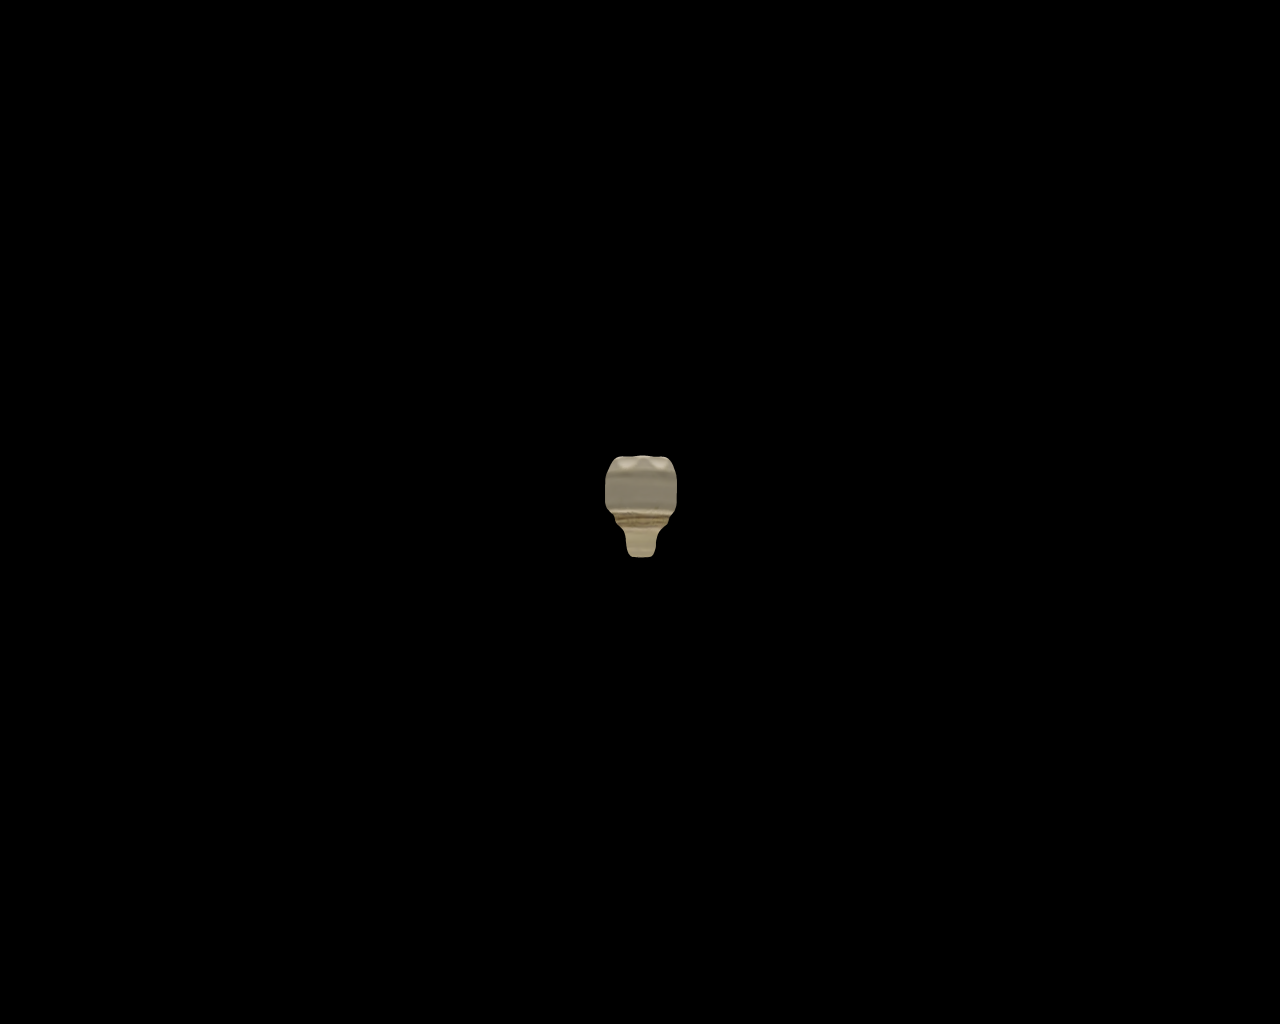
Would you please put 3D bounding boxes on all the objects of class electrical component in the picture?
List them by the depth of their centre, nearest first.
[{"bbox_3d":[0.001,-0.003,0.650,0.043,0.062,0.043,0,-4,0],"label":"electrical component"}]
